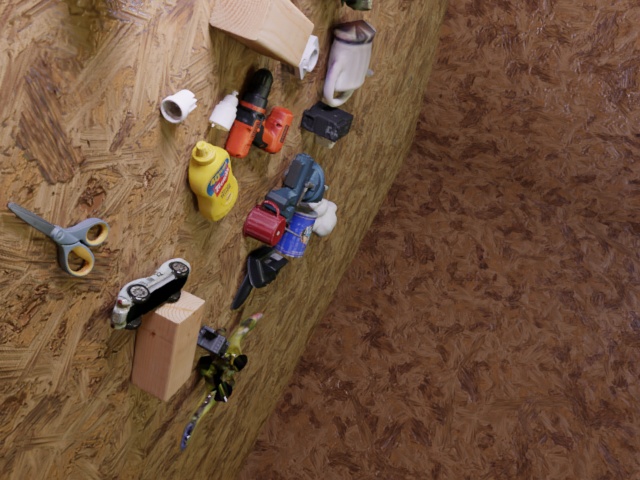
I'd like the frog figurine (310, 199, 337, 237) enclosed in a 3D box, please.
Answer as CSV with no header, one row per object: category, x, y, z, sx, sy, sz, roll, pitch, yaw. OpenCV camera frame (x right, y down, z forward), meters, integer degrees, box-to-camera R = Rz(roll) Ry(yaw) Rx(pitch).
frog figurine,0.005,-0.090,1.781,0.139,0.123,0.156,-37,165,-29

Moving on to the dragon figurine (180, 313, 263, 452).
dragon figurine,-0.280,0.386,1.477,0.415,0.122,0.239,-62,175,-16

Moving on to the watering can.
watering can,0.095,-0.501,1.434,0.355,0.104,0.219,-51,160,-49
